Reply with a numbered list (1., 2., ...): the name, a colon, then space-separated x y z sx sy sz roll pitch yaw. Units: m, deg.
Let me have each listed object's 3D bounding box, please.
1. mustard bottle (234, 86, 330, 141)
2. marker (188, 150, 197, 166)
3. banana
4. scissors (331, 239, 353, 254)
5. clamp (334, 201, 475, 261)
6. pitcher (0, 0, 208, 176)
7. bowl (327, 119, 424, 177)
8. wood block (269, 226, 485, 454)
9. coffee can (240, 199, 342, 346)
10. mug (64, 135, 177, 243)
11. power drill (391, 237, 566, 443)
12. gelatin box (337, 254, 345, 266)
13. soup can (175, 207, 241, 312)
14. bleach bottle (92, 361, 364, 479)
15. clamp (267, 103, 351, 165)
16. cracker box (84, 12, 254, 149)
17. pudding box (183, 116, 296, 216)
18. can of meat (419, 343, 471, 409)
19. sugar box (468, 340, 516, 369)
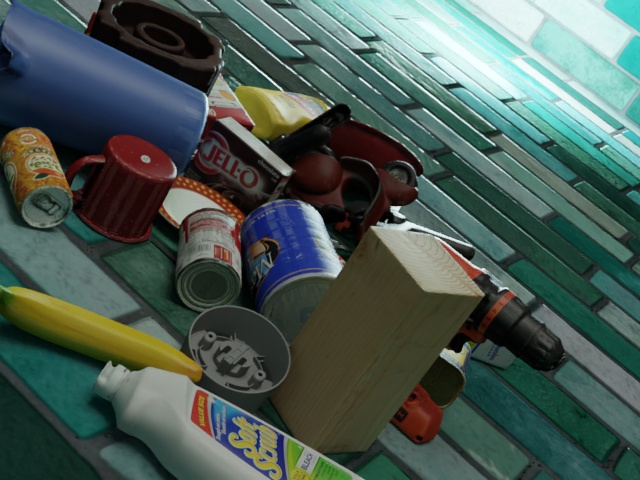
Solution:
1. mustard bottle: -0.039 -0.182 1.572 0.096 0.058 0.191 44 27 29
2. marker: -0.180 -0.092 1.293 0.020 0.020 0.120 39 26 13
3. banana: -0.198 0.083 0.920 0.197 0.037 0.070 24 -1 -23
4. scissors: -0.009 0.002 1.318 0.096 0.016 0.201 10 -5 22
5. clamp: 0.096 -0.026 1.474 0.209 0.036 0.165 6 26 -38
6. pitcher: -0.255 -0.159 1.190 0.242 0.145 0.149 22 44 -19
7. bowl: 0.063 -0.110 1.516 0.162 0.055 0.162 27 -11 6
8. wood block: 0.046 0.097 0.998 0.090 0.206 0.091 7 35 -44
9. coffee can: -0.027 0.037 1.142 0.102 0.103 0.140 19 29 -28
10. mug: -0.213 -0.059 1.122 0.117 0.082 0.093 13 32 -36
11. power drill: 0.134 0.116 1.089 0.184 0.188 0.057 41 25 20
12. gelatin box: 0.013 0.049 1.251 0.073 0.030 0.089 -2 40 -51
13. soup can: -0.115 0.020 1.110 0.068 0.069 0.102 24 27 -19
14. bleach bottle: -0.077 0.181 0.878 0.251 0.068 0.102 31 25 1
15. clamp: -0.036 -0.118 1.329 0.039 0.172 0.120 63 32 -7
16. cracker box: -0.205 -0.200 1.397 0.163 0.072 0.214 8 36 -40
17. pudding box: -0.098 -0.080 1.283 0.113 0.090 0.039 39 28 10
18. can of meat: 0.118 0.130 1.201 0.102 0.057 0.083 35 23 2
19. sugar box: 0.162 0.096 1.327 0.176 0.048 0.093 24 27 -26
